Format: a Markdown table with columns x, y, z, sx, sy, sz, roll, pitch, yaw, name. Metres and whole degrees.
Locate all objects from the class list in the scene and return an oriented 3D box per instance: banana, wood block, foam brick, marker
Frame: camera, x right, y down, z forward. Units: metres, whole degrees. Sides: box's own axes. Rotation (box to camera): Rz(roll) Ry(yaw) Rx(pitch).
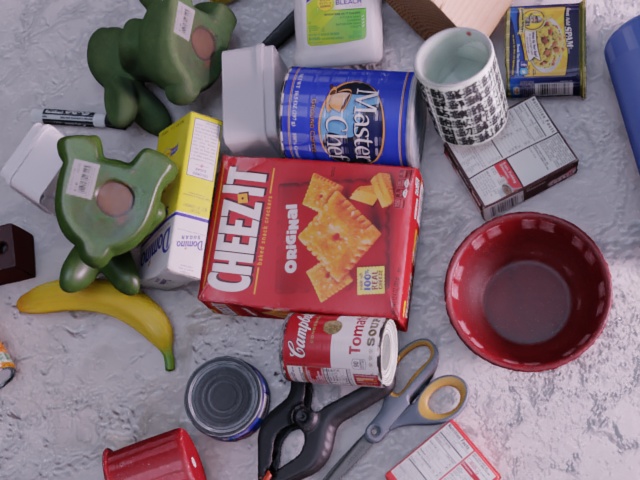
| x | y | z | sx | sy | sz | roll | pitch | yaw | name |
| --- | --- | --- | --- | --- | --- | --- | --- | --- | --- |
| -0.235 | 0.076 | 1.151 | 0.198 | 0.037 | 0.069 | 20 | 78 | 16 | banana |
| 0.173 | -0.312 | 1.141 | 0.206 | 0.090 | 0.090 | -56 | 30 | -8 | wood block |
| -0.363 | 0.020 | 1.186 | 0.078 | 0.051 | 0.053 | -13 | 72 | 7 | foam brick |
| -0.276 | -0.140 | 1.233 | 0.121 | 0.020 | 0.020 | 5 | 75 | 13 | marker |

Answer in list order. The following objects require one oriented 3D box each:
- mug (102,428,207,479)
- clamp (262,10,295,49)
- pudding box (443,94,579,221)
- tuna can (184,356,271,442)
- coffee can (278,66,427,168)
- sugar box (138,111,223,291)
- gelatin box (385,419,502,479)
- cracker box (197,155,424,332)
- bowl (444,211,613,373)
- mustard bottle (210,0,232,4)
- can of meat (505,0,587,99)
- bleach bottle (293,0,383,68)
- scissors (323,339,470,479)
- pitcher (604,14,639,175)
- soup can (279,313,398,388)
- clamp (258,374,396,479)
| x | y | z | sx | sy | sz | roll | pitch | yaw | name |
| --- | --- | --- | --- | --- | --- | --- | --- | --- | --- |
| -0.157 | 0.249 | 1.065 | 0.081 | 0.093 | 0.117 | -20 | 102 | -1 | mug |
| 0.012 | -0.315 | 1.194 | 0.210 | 0.036 | 0.164 | -15 | 102 | 2 | clamp |
| 0.199 | -0.087 | 1.114 | 0.113 | 0.039 | 0.090 | -27 | 68 | 0 | pudding box |
| -0.096 | 0.164 | 1.100 | 0.086 | 0.033 | 0.086 | -3 | 73 | 10 | tuna can |
| 0.036 | -0.129 | 1.124 | 0.140 | 0.102 | 0.103 | 5 | 75 | 13 | coffee can |
| -0.151 | -0.039 | 1.140 | 0.048 | 0.093 | 0.176 | 17 | 71 | -26 | sugar box |
| 0.120 | 0.231 | 1.039 | 0.089 | 0.030 | 0.073 | -39 | 69 | -3 | gelatin box |
| -0.007 | 0.001 | 1.110 | 0.214 | 0.072 | 0.164 | 5 | 75 | 13 | cracker box |
| 0.206 | 0.056 | 1.060 | 0.162 | 0.055 | 0.162 | -3 | 73 | 10 | bowl |
| -0.060 | -0.354 | 1.233 | 0.191 | 0.058 | 0.096 | -27 | 78 | 1 | mustard bottle |
| 0.239 | -0.200 | 1.130 | 0.084 | 0.057 | 0.102 | 0 | 74 | 13 | can of meat |
| 0.011 | -0.314 | 1.139 | 0.102 | 0.068 | 0.251 | -4 | 105 | 5 | bleach bottle |
| 0.075 | 0.195 | 1.065 | 0.096 | 0.016 | 0.201 | 26 | 80 | 21 | scissors |
| 0.375 | -0.108 | 1.040 | 0.149 | 0.145 | 0.243 | -3 | 67 | -23 | pitcher |
| 0.019 | 0.107 | 1.038 | 0.102 | 0.068 | 0.068 | 1 | 74 | 18 | soup can |
| -0.016 | 0.172 | 1.080 | 0.120 | 0.039 | 0.171 | 37 | 84 | 34 | clamp |
